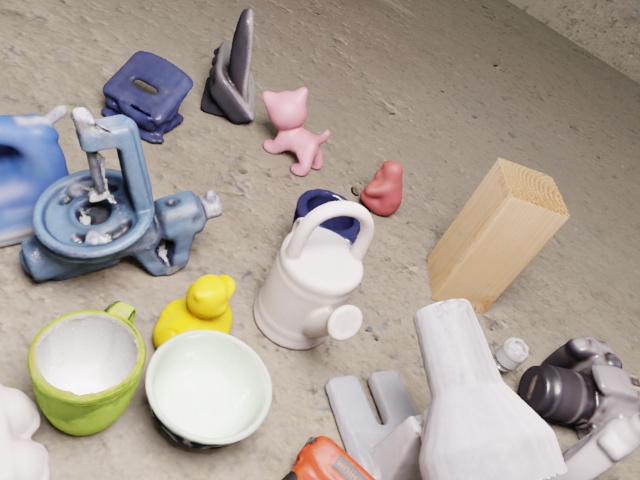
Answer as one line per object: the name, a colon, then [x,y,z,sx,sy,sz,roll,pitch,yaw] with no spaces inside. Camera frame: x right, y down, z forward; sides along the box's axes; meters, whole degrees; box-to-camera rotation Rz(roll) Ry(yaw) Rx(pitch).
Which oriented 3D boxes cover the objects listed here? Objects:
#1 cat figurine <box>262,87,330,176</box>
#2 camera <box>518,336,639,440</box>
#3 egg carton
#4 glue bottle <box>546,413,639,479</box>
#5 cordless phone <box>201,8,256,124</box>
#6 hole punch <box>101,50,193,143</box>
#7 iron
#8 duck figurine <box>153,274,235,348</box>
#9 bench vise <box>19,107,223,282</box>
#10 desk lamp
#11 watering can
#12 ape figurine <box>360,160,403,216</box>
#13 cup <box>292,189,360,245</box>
cat figurine: [-0.039,-0.186,0.923,0.127,0.117,0.067,38,41,12]
camera: [0.335,0.188,0.747,0.137,0.100,0.143,16,41,-14]
egg carton: [-0.294,0.172,0.440,0.151,0.069,0.107,-8,51,-34]
glue bottle: [0.320,0.230,0.638,0.078,0.173,0.037,-20,58,-41]
cordless phone: [-0.129,-0.302,0.944,0.094,0.185,0.147,11,43,-18]
hole punch: [-0.256,-0.215,0.854,0.108,0.091,0.101,29,40,2]
iron: [-0.381,-0.069,0.591,0.259,0.141,0.118,-21,59,-42]
duck figurine: [-0.130,0.077,0.619,0.077,0.086,0.105,37,41,11]
bench vise: [-0.205,-0.054,0.612,0.121,0.219,0.208,44,43,19]
desk lamp: [0.108,0.171,0.552,0.118,0.213,0.203,0,47,-29]
watering can: [0.002,0.037,0.650,0.101,0.194,0.172,-16,56,-39]
ape figurine: [0.105,-0.090,0.921,0.078,0.092,0.076,-12,54,-37]
cup: [0.007,0.003,0.766,0.092,0.095,0.117,-16,56,-40]
